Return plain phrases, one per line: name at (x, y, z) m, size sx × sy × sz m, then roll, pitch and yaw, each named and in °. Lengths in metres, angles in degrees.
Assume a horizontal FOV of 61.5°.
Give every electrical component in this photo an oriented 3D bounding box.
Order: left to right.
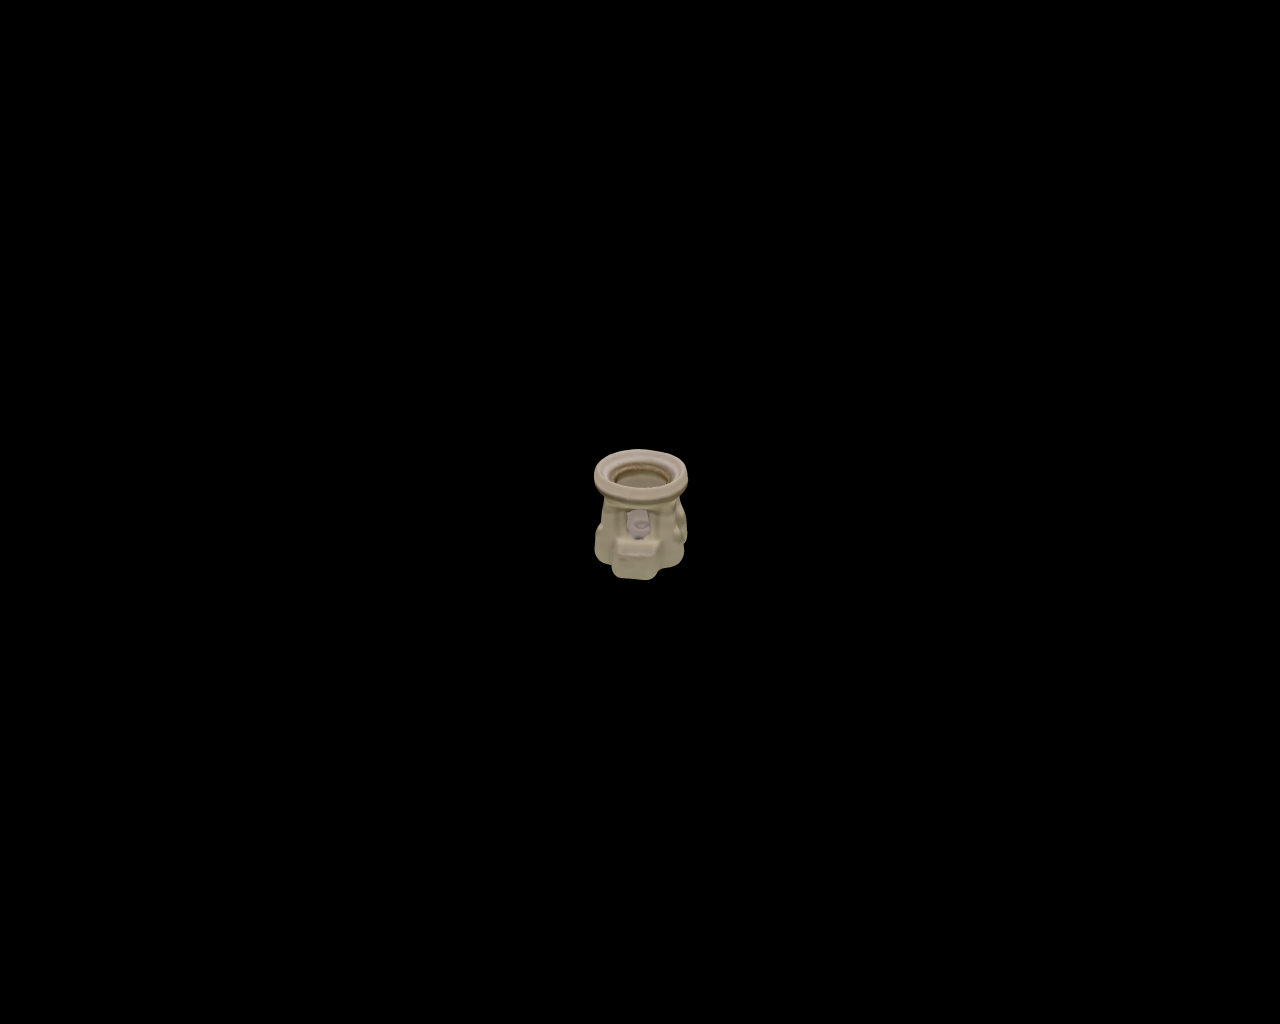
electrical component at (0.001, -0.003, 0.650) m, size 0.058 × 0.056 × 0.078 m, roll 4°, pitch 30°, yaw 7°
